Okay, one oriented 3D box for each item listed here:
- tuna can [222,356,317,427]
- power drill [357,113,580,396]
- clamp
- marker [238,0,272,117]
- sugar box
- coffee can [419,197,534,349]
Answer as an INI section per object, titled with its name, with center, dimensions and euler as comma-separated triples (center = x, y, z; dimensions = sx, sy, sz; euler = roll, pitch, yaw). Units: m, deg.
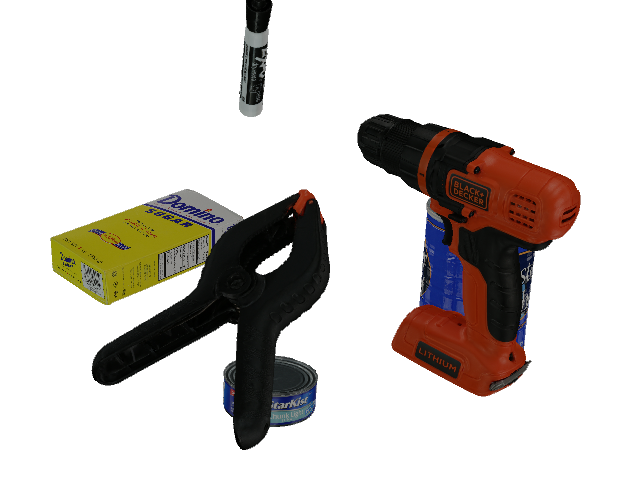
[tuna can]
center = -0.046, 0.136, 0.967
dimensions = 0.086, 0.034, 0.086
euler = 3, 17, -1
[power drill]
center = 0.097, 0.009, 0.794
dimensions = 0.057, 0.188, 0.185
euler = -26, 39, -38
[clamp]
center = -0.040, 0.043, 0.628
dimensions = 0.120, 0.171, 0.039
euler = 30, -24, 28
[marker]
center = -0.049, -0.138, 0.797
dimensions = 0.020, 0.020, 0.121
euler = 0, -33, -7
[sugar box]
center = -0.172, 0.002, 1.081
dimensions = 0.093, 0.048, 0.175
euler = 27, 39, 36
[coffee can]
center = 0.144, 0.035, 0.988
dimensions = 0.103, 0.140, 0.103
euler = 2, 20, -1
